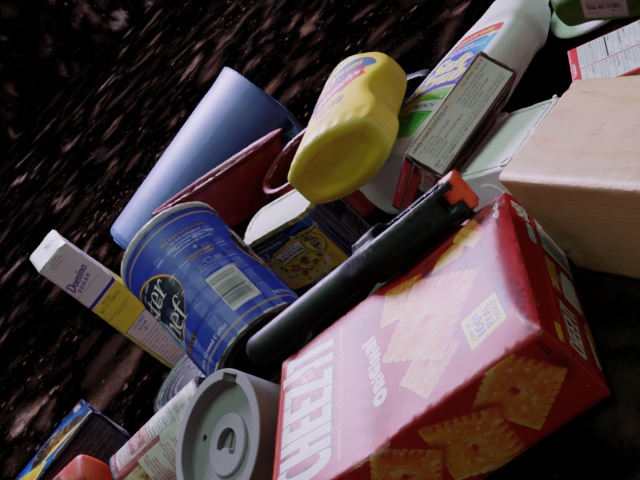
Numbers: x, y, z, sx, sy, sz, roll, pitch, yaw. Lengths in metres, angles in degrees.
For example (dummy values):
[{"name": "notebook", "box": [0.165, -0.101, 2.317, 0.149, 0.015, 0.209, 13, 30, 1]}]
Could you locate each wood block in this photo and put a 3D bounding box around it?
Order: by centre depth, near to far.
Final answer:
[{"name": "wood block", "box": [0.207, -0.033, 0.590, 0.090, 0.090, 0.206, -51, 21, -11]}]

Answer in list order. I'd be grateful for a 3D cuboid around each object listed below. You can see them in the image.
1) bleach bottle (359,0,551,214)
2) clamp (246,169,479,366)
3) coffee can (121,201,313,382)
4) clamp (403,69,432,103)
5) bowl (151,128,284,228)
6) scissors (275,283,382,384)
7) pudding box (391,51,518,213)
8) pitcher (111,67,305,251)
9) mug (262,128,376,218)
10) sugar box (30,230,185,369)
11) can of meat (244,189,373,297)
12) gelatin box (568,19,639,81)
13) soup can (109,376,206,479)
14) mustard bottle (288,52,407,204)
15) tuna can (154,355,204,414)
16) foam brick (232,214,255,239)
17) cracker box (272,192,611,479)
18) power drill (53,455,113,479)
[{"name": "bleach bottle", "box": [0.131, -0.137, 0.952, 0.250, 0.068, 0.103, -54, 22, -22]}, {"name": "clamp", "box": [0.036, 0.017, 0.773, 0.164, 0.036, 0.210, -41, 1, -36]}, {"name": "coffee can", "box": [-0.087, 0.049, 0.897, 0.103, 0.102, 0.140, -47, 60, 1]}, {"name": "clamp", "box": [0.056, -0.138, 1.122, 0.120, 0.039, 0.171, -42, 17, -1]}, {"name": "bowl", "box": [-0.092, -0.049, 1.096, 0.162, 0.055, 0.162, -33, 9, 5]}, {"name": "scissors", "box": [0.013, 0.078, 0.865, 0.096, 0.016, 0.201, -17, 37, 52]}, {"name": "pudding box", "box": [0.102, -0.076, 0.821, 0.113, 0.039, 0.090, -56, -9, -20]}, {"name": "pitcher", "box": [-0.124, -0.066, 1.232, 0.243, 0.145, 0.149, -52, -2, -2]}, {"name": "mug", "box": [0.000, -0.054, 1.023, 0.093, 0.081, 0.117, -54, 23, -16]}, {"name": "sugar box", "box": [-0.210, 0.061, 1.093, 0.048, 0.176, 0.093, -51, 22, -7]}, {"name": "can of meat", "box": [-0.006, 0.001, 0.939, 0.102, 0.084, 0.057, -28, 28, 40]}, {"name": "gelatin box", "box": [0.228, -0.127, 0.773, 0.089, 0.030, 0.073, -22, 31, 22]}, {"name": "soup can", "box": [-0.113, 0.169, 0.876, 0.102, 0.068, 0.068, -44, 22, 8]}, {"name": "mustard bottle", "box": [0.030, -0.111, 0.914, 0.096, 0.058, 0.191, -39, 18, 30]}, {"name": "tuna can", "box": [-0.112, 0.136, 0.976, 0.086, 0.033, 0.086, -39, 23, 20]}, {"name": "foam brick", "box": [-0.079, 0.019, 1.090, 0.078, 0.051, 0.053, -25, 31, 42]}, {"name": "cracker box", "box": [0.065, 0.086, 0.679, 0.214, 0.072, 0.164, -39, 22, 22]}, {"name": "power drill", "box": [-0.207, 0.265, 0.903, 0.184, 0.057, 0.188, -44, 22, 9]}]
